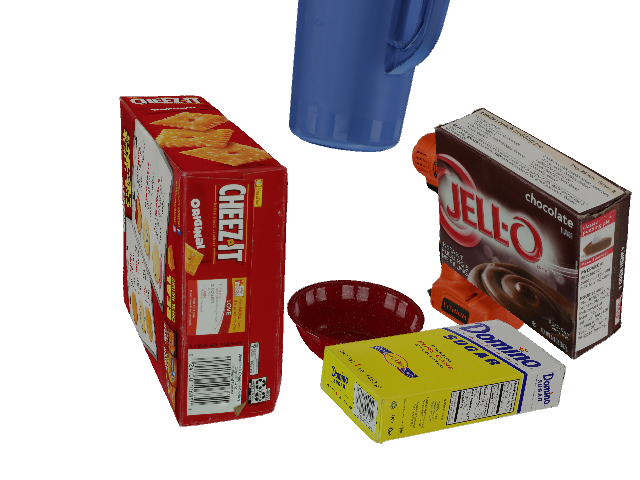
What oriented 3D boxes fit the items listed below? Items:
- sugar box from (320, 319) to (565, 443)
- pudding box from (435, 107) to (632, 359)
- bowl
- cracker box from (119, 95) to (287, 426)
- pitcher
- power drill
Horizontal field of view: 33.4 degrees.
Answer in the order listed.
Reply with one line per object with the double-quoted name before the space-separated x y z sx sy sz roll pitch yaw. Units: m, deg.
"sugar box" 0.099 0.109 0.861 0.175 0.048 0.093 -9 26 -27
"pudding box" 0.107 -0.006 0.555 0.039 0.090 0.114 -27 40 -23
"bowl" 0.040 0.106 1.259 0.162 0.055 0.162 4 24 -2
"cracker box" -0.085 0.002 0.723 0.072 0.164 0.214 -4 20 -19
"pitcher" 0.044 -0.207 0.983 0.145 0.243 0.149 9 16 4
"power drill" 0.159 -0.002 1.042 0.057 0.188 0.185 -16 26 -24
